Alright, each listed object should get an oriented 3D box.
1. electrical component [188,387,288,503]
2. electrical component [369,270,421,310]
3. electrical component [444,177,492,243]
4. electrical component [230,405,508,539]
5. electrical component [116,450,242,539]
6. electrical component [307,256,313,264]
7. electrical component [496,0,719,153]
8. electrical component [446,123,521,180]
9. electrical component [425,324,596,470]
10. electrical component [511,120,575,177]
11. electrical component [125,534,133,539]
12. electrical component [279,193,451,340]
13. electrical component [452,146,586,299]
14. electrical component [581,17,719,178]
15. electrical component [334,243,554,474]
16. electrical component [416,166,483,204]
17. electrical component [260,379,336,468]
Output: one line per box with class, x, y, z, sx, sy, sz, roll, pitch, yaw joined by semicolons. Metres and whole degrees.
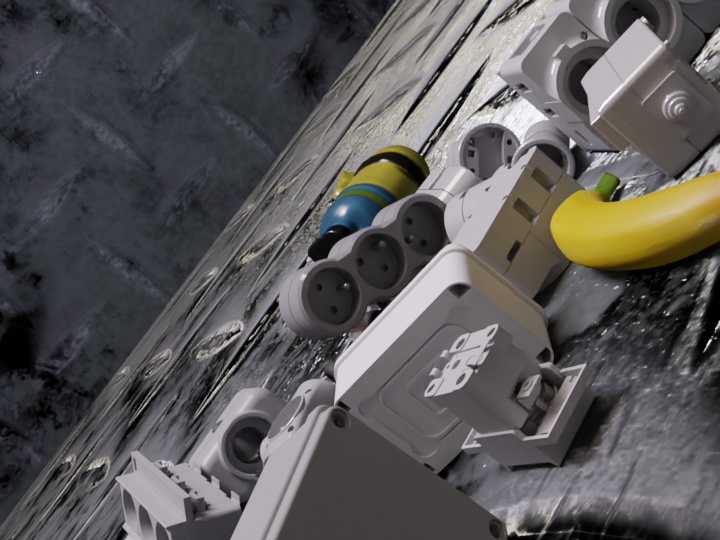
electrical component;-0.098;0.149;0.919;0.095;0.054;0.059;-55;12;-17
electrical component;0.025;0.004;0.882;0.078;0.057;0.058;-38;17;48
electrical component;0.095;-0.037;0.750;0.047;0.055;0.055;-31;23;49
electrical component;-0.001;0.132;0.461;0.056;0.109;0.108;-46;13;39
electrical component;-0.138;0.190;0.833;0.063;0.078;0.121;-12;13;-28
electrical component;-0.020;-0.007;1.096;0.045;0.055;0.045;-49;12;14
electrical component;0.179;-0.165;0.727;0.150;0.089;0.062;-52;11;-1
electrical component;0.101;-0.091;0.889;0.055;0.055;0.047;-53;8;-8
electrical component;0.070;0.061;0.520;0.042;0.064;0.081;-58;13;-24
electrical component;0.134;-0.084;0.778;0.044;0.044;0.065;-46;8;26
electrical component;-0.204;0.274;0.935;0.089;0.056;0.050;-57;13;-27
electrical component;0.000;0.000;0.768;0.138;0.052;0.074;-36;6;-25
electrical component;0.100;-0.022;0.676;0.089;0.056;0.050;-57;13;-26
electrical component;0.170;-0.097;0.622;0.061;0.062;0.096;-47;12;20
electrical component;0.046;0.050;0.611;0.113;0.078;0.057;-47;15;20
electrical component;0.071;-0.043;0.855;0.059;0.054;0.095;-52;12;-4
electrical component;-0.049;0.131;0.808;0.079;0.044;0.077;-42;15;38
